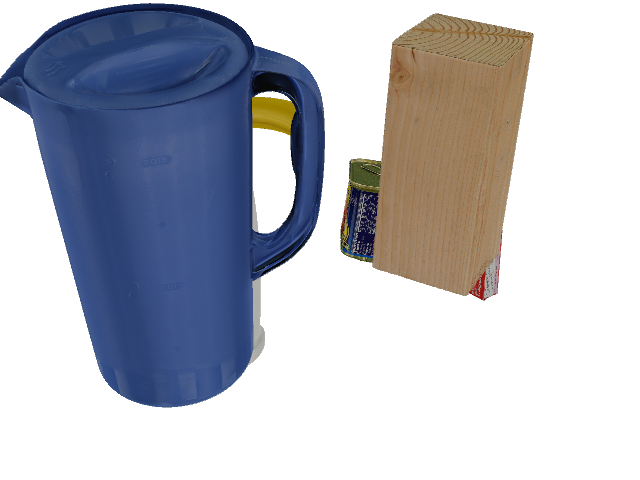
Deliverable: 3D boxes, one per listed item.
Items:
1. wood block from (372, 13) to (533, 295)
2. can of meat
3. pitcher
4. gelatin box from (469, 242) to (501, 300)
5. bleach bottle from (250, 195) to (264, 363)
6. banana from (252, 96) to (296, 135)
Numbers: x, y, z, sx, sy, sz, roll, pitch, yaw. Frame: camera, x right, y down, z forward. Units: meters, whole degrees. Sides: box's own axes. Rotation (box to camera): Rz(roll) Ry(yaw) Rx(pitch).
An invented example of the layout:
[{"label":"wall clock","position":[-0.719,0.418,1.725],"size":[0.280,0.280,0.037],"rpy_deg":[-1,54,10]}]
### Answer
[{"label":"wood block","position":[0.108,-0.071,0.891],"size":[0.091,0.206,0.090],"rpy_deg":[17,33,22]},{"label":"can of meat","position":[0.052,-0.032,1.136],"size":[0.057,0.084,0.102],"rpy_deg":[8,20,-1]},{"label":"pitcher","position":[-0.091,-0.015,0.669],"size":[0.149,0.243,0.144],"rpy_deg":[28,46,33]},{"label":"gelatin box","position":[0.181,0.018,1.292],"size":[0.030,0.089,0.073],"rpy_deg":[-21,33,-34]},{"label":"bleach bottle","position":[-0.093,-0.020,0.910],"size":[0.102,0.251,0.068],"rpy_deg":[8,23,9]},{"label":"banana","position":[-0.084,-0.141,1.249],"size":[0.198,0.037,0.069],"rpy_deg":[8,41,18]}]
